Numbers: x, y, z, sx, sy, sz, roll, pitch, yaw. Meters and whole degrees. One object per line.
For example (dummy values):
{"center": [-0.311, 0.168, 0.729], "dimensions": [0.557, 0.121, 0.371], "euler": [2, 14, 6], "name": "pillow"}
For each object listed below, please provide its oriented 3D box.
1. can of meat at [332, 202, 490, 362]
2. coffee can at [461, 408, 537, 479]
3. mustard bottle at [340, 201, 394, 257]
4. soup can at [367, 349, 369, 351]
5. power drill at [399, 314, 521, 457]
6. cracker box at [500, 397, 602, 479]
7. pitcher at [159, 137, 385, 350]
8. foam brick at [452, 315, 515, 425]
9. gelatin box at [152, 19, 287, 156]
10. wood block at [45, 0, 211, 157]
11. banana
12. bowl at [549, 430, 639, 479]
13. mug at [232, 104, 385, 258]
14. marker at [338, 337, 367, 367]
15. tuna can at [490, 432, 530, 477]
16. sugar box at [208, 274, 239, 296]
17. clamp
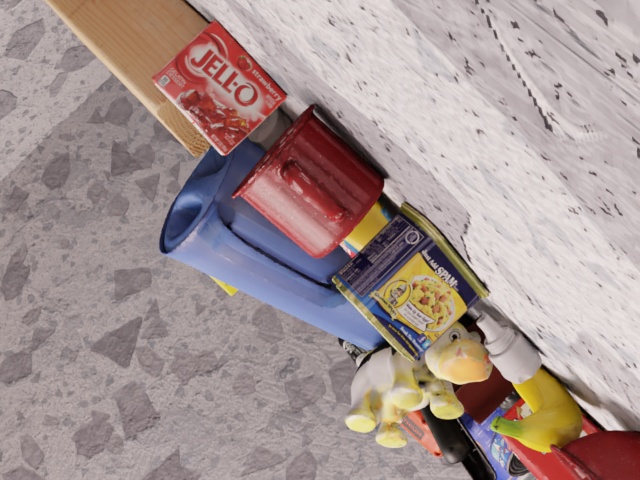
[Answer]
{"center": [0.069, 0.036, 0.831], "dimensions": [0.102, 0.084, 0.057], "euler": [47, 178, -35], "name": "can of meat"}
{"center": [0.213, 0.218, 1.263], "dimensions": [0.140, 0.103, 0.102], "euler": [45, 178, 22], "name": "coffee can"}
{"center": [0.038, -0.010, 0.919], "dimensions": [0.191, 0.058, 0.096], "euler": [45, 179, 0], "name": "mustard bottle"}
{"center": [0.091, 0.092, 1.251], "dimensions": [0.068, 0.102, 0.068], "euler": [46, 178, 2], "name": "soup can"}
{"center": [0.140, 0.156, 1.163], "dimensions": [0.185, 0.057, 0.188], "euler": [44, 145, 27], "name": "power drill"}
{"center": [0.262, 0.234, 1.013], "dimensions": [0.164, 0.072, 0.213], "euler": [45, 179, 31], "name": "cracker box"}
{"center": [-0.020, 0.013, 1.010], "dimensions": [0.242, 0.149, 0.145], "euler": [30, 149, -20], "name": "pitcher"}
{"center": [0.150, 0.122, 0.999], "dimensions": [0.053, 0.078, 0.051], "euler": [47, 177, -32], "name": "foam brick"}
{"center": [-0.084, -0.127, 0.891], "dimensions": [0.089, 0.073, 0.030], "euler": [47, 177, -10], "name": "gelatin box"}
{"center": [-0.157, -0.184, 0.993], "dimensions": [0.206, 0.091, 0.090], "euler": [45, 177, 30], "name": "wood block"}
{"center": [0.183, 0.136, 0.878], "dimensions": [0.069, 0.037, 0.197], "euler": [35, -168, 8], "name": "banana"}
{"center": [0.240, 0.188, 0.759], "dimensions": [0.162, 0.055, 0.162], "euler": [46, 178, 2], "name": "bowl"}
{"center": [-0.005, -0.039, 0.789], "dimensions": [0.081, 0.093, 0.117], "euler": [41, -177, -8], "name": "mug"}
{"center": [0.042, 0.132, 1.265], "dimensions": [0.020, 0.020, 0.121], "euler": [46, 178, -14], "name": "marker"}
{"center": [0.226, 0.214, 1.157], "dimensions": [0.034, 0.086, 0.086], "euler": [46, 179, 37], "name": "tuna can"}
{"center": [-0.078, -0.026, 1.299], "dimensions": [0.093, 0.176, 0.048], "euler": [46, -179, -29], "name": "sugar box"}
{"center": [0.110, 0.157, 1.077], "dimensions": [0.210, 0.036, 0.164], "euler": [60, -176, 35], "name": "clamp"}
